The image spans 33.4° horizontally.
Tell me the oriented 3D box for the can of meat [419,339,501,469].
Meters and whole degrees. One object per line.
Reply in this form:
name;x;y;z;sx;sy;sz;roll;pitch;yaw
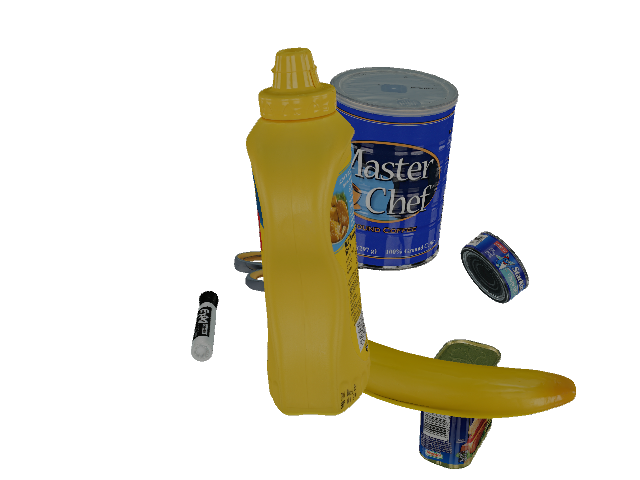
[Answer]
can of meat;0.132;0.157;1.023;0.058;0.084;0.101;12;27;24

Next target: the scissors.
scissors;0.003;0.035;1.168;0.202;0.016;0.096;3;23;5

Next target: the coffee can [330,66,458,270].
coffee can;0.054;-0.060;0.880;0.103;0.140;0.103;3;27;-2

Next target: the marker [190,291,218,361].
marker;-0.106;0.076;0.982;0.020;0.020;0.121;0;20;-3

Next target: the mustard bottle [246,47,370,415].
mustard bottle;-0.007;-0.008;0.582;0.058;0.192;0.096;-1;19;9

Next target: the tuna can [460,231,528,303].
tuna can;0.208;0.033;1.285;0.033;0.086;0.086;-37;11;-15

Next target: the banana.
banana;0.075;0.092;0.751;0.198;0.037;0.069;13;36;32
